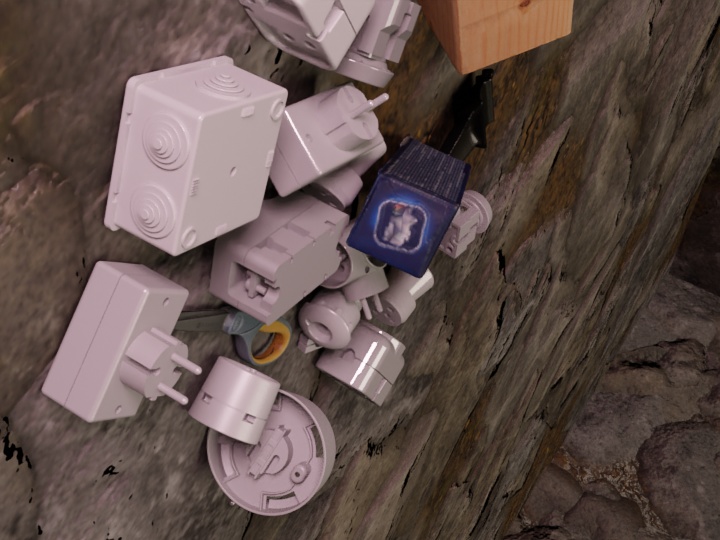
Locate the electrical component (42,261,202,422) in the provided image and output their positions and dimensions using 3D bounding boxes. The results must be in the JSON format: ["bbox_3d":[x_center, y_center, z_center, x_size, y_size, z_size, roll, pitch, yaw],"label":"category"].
[{"bbox_3d":[-0.123,0.049,0.607,0.083,0.076,0.047,-65,160,7],"label":"electrical component"}]

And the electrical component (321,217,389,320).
[{"bbox_3d":[0.000,0.000,0.864,0.077,0.044,0.079,-30,103,-56],"label":"electrical component"}]

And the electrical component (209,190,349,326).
[{"bbox_3d":[-0.057,-0.013,0.723,0.089,0.056,0.050,-40,151,-48],"label":"electrical component"}]

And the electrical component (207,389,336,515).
[{"bbox_3d":[-0.068,0.139,0.833,0.099,0.099,0.064,-63,166,1],"label":"electrical component"}]

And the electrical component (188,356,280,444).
[{"bbox_3d":[-0.090,0.094,0.783,0.047,0.055,0.055,-65,161,-4],"label":"electrical component"}]

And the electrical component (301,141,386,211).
[{"bbox_3d":[-0.014,-0.076,0.766,0.055,0.045,0.045,-57,160,-14],"label":"electrical component"}]

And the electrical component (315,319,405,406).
[{"bbox_3d":[0.004,0.083,1.001,0.059,0.054,0.095,-60,160,-8],"label":"electrical component"}]

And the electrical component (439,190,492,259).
[{"bbox_3d":[0.101,-0.050,1.087,0.055,0.048,0.066,-39,150,-34],"label":"electrical component"}]

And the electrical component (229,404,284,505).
[{"bbox_3d":[-0.084,0.164,0.902,0.079,0.043,0.077,-45,154,-40],"label":"electrical component"}]

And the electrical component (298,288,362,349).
[{"bbox_3d":[-0.019,0.032,0.896,0.062,0.048,0.048,-55,160,-41],"label":"electrical component"}]

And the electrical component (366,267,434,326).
[{"bbox_3d":[0.037,0.020,1.016,0.055,0.045,0.045,-51,157,-29],"label":"electrical component"}]

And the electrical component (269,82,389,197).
[{"bbox_3d":[-0.014,-0.092,0.686,0.076,0.047,0.083,-26,-175,37],"label":"electrical component"}]

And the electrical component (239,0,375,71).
[{"bbox_3d":[-0.030,-0.162,0.600,0.059,0.054,0.095,-60,160,-7],"label":"electrical component"}]

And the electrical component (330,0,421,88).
[{"bbox_3d":[0.001,-0.152,0.687,0.078,0.058,0.057,-8,120,-67],"label":"electrical component"}]

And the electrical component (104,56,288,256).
[{"bbox_3d":[-0.088,-0.063,0.592,0.100,0.048,0.099,-32,144,-56],"label":"electrical component"}]
